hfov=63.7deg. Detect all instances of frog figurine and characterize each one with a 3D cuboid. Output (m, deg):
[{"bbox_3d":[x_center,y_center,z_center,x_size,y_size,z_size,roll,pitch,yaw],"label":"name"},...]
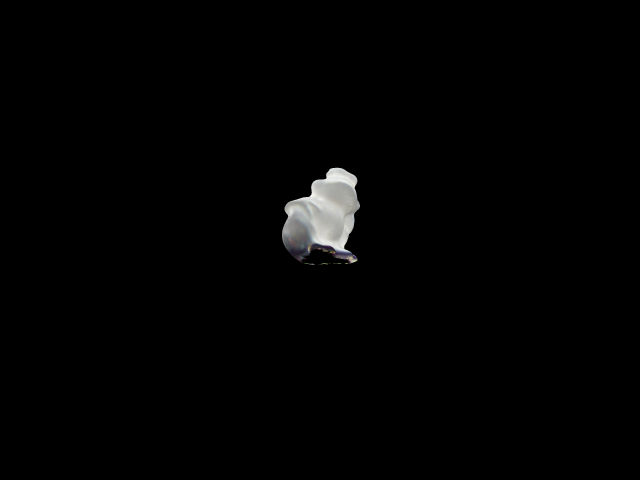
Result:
[{"bbox_3d":[0.003,-0.043,0.850,0.137,0.162,0.121,13,-23,-34],"label":"frog figurine"}]
